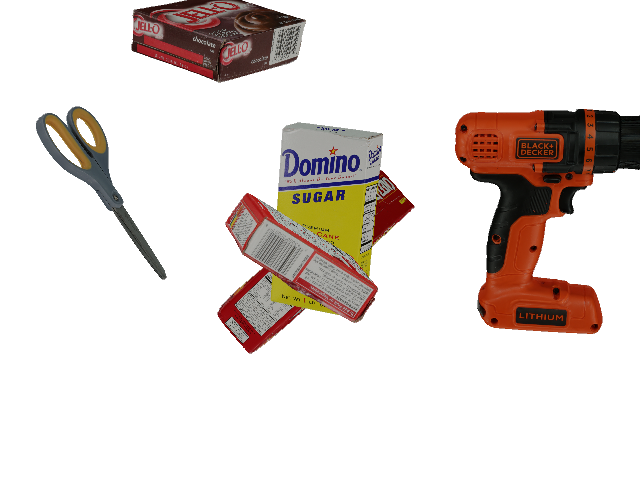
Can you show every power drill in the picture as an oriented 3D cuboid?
[{"bbox_3d":[0.203,-0.018,0.889,0.184,0.188,0.057,3,19,11],"label":"power drill"}]

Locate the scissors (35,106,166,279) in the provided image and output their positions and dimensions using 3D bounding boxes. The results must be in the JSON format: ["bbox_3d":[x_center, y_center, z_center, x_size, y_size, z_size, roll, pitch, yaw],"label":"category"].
[{"bbox_3d":[-0.212,-0.058,1.093,0.016,0.201,0.096,-27,26,27],"label":"scissors"}]

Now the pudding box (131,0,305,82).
[{"bbox_3d":[-0.080,-0.163,0.848,0.090,0.039,0.113,24,27,26],"label":"pudding box"}]

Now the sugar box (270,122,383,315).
[{"bbox_3d":[0.005,-0.021,1.034,0.093,0.176,0.048,9,16,23],"label":"sugar box"}]

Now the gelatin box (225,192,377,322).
[{"bbox_3d":[-0.013,0.010,0.674,0.089,0.030,0.073,33,5,-19],"label":"gelatin box"}]

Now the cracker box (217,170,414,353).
[{"bbox_3d":[-0.007,0.022,1.259,0.214,0.072,0.164,-44,-3,30],"label":"cracker box"}]
